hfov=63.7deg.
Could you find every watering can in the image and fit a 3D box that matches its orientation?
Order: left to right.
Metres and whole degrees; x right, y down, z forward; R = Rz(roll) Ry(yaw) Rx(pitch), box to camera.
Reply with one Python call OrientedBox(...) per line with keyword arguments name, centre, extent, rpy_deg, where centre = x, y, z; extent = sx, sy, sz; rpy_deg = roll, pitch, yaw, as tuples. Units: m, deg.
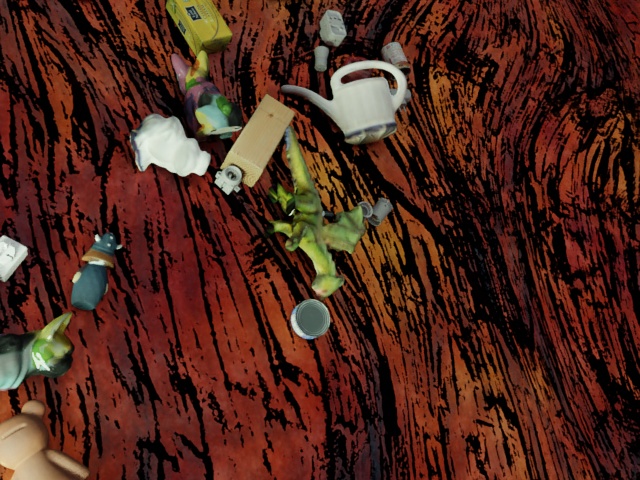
OrientedBox(name="watering can", centre=(0.080, -0.371, 1.428), extent=(0.348, 0.224, 0.104), rpy_deg=(-14, 2, -4))

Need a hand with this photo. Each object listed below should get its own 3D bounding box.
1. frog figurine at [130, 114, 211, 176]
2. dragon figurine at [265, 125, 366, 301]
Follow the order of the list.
OrientedBox(name="frog figurine", centre=(-0.319, -0.207, 1.130), extent=(0.159, 0.134, 0.125), rpy_deg=(4, 37, -6))
OrientedBox(name="dragon figurine", centre=(0.004, -0.063, 1.243), extent=(0.242, 0.416, 0.121), rpy_deg=(14, -18, -31))
